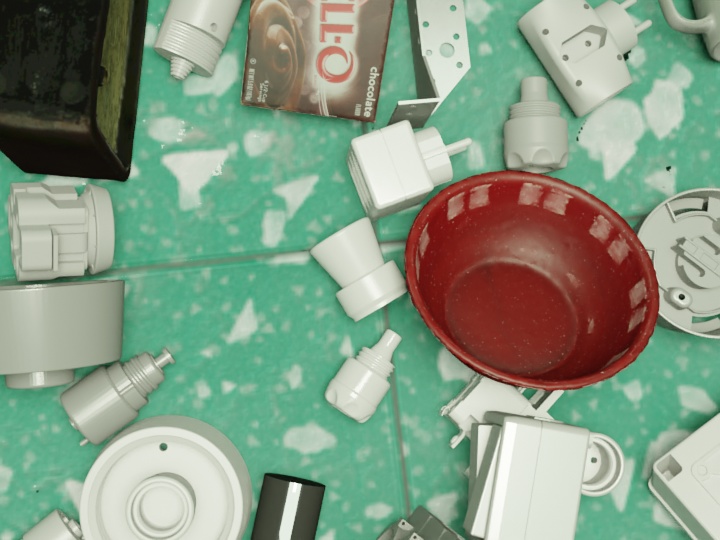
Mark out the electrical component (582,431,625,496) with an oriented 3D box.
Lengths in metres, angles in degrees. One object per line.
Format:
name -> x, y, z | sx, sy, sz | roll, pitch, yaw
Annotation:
electrical component -> 0.146, 0.124, 0.700 | 0.040, 0.046, 0.040 | 0, 85, -5

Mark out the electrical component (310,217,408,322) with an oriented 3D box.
electrical component -> 0.000, 0.000, 0.700 | 0.045, 0.045, 0.055 | -30, 88, -7

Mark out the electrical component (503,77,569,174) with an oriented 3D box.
electrical component -> 0.117, -0.097, 0.718 | 0.043, 0.043, 0.062 | 0, 83, -5

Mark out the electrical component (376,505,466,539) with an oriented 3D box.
electrical component -> 0.037, 0.198, 0.632 | 0.062, 0.150, 0.089 | 38, 83, -2

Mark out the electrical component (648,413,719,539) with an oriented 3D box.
electrical component -> 0.260, 0.141, 0.683 | 0.109, 0.056, 0.108 | -35, 61, -6

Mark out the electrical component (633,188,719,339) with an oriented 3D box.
electrical component -> 0.226, -0.003, 0.708 | 0.099, 0.064, 0.099 | 0, 85, -5

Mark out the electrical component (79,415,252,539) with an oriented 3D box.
electrical component -> -0.122, 0.146, 0.669 | 0.108, 0.060, 0.108 | 0, 85, -5

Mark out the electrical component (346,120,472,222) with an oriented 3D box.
electrical component -> 0.036, -0.069, 0.698 | 0.077, 0.065, 0.047 | -20, 87, -5

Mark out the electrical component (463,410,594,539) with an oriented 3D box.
electrical component -> 0.095, 0.135, 0.643 | 0.061, 0.062, 0.096 | 10, 85, -4

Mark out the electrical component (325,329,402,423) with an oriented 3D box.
electrical component -> 0.006, 0.066, 0.700 | 0.035, 0.035, 0.061 | 35, 81, -1

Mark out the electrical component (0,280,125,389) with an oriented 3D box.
electrical component -> -0.196, 0.039, 0.651 | 0.108, 0.108, 0.060 | -4, 92, -5

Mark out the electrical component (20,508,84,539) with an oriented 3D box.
electrical component -> -0.202, 0.181, 0.670 | 0.065, 0.044, 0.044 | -39, 89, -11

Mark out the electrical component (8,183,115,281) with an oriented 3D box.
electrical component -> -0.187, -0.025, 0.675 | 0.057, 0.078, 0.058 | -3, 113, -23

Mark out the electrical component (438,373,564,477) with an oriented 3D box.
electrical component -> 0.090, 0.097, 0.700 | 0.064, 0.042, 0.081 | 44, 83, -1

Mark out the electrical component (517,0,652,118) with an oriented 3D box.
electrical component -> 0.160, -0.156, 0.726 | 0.079, 0.043, 0.077 | -32, 88, -6

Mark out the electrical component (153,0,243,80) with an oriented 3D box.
electrical component -> -0.106, -0.163, 0.706 | 0.043, 0.043, 0.081 | 20, 84, -3

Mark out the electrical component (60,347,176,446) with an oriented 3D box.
electrical component -> -0.153, 0.077, 0.683 | 0.078, 0.040, 0.040 | -36, 89, -7
